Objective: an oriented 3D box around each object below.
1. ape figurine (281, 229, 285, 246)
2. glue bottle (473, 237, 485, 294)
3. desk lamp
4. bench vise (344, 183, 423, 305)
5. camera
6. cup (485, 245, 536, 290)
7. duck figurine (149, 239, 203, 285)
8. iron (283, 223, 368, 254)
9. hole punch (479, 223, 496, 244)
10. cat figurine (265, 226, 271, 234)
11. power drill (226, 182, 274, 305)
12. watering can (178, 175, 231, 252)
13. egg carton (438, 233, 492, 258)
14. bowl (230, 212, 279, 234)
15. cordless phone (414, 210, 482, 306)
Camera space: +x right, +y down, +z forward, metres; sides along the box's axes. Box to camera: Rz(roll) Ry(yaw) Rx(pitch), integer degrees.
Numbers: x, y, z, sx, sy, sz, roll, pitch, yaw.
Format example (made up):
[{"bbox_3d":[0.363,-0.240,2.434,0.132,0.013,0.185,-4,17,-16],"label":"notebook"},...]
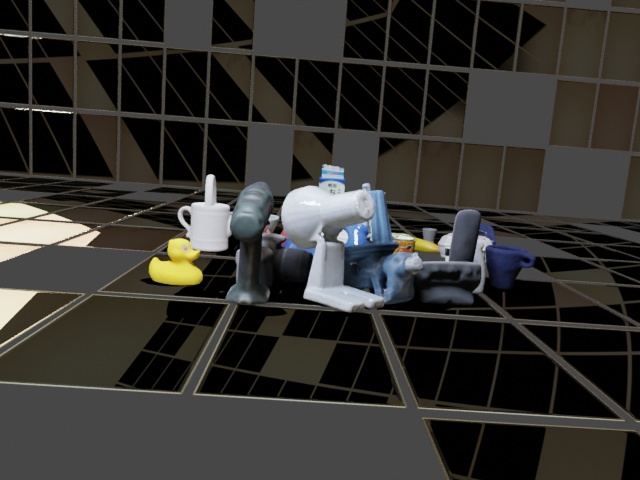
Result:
[{"bbox_3d":[-0.075,-0.021,1.597,0.075,0.092,0.078,12,12,41],"label":"ape figurine"},{"bbox_3d":[0.318,0.026,1.223,0.078,0.173,0.037,5,9,4],"label":"glue bottle"},{"bbox_3d":[0.026,0.007,1.068,0.202,0.213,0.118,13,12,43],"label":"desk lamp"},{"bbox_3d":[0.127,0.004,1.116,0.206,0.220,0.122,11,11,36],"label":"bench vise"},{"bbox_3d":[-0.087,0.041,1.163,0.136,0.101,0.143,6,9,10],"label":"camera"},{"bbox_3d":[0.423,0.065,1.278,0.092,0.095,0.117,-4,12,-42],"label":"cup"},{"bbox_3d":[-0.281,0.040,1.124,0.104,0.086,0.077,5,9,4],"label":"duck figurine"},{"bbox_3d":[0.012,0.005,1.314,0.257,0.141,0.119,8,10,25],"label":"iron"},{"bbox_3d":[0.487,-0.003,1.765,0.108,0.091,0.101,5,9,4],"label":"hole punch"},{"bbox_3d":[-0.164,-0.031,1.535,0.067,0.118,0.128,7,9,14],"label":"cat figurine"},{"bbox_3d":[-0.124,0.003,1.040,0.075,0.208,0.229,4,9,-2],"label":"power drill"},{"bbox_3d":[-0.279,-0.073,1.500,0.173,0.194,0.100,0,10,-24],"label":"watering can"},{"bbox_3d":[0.419,0.021,1.645,0.150,0.069,0.107,9,10,25],"label":"egg carton"},{"bbox_3d":[-0.206,-0.038,1.702,0.167,0.075,0.167,4,9,0],"label":"bowl"},{"bbox_3d":[0.246,0.030,1.125,0.148,0.185,0.094,2,9,-17],"label":"cordless phone"}]
